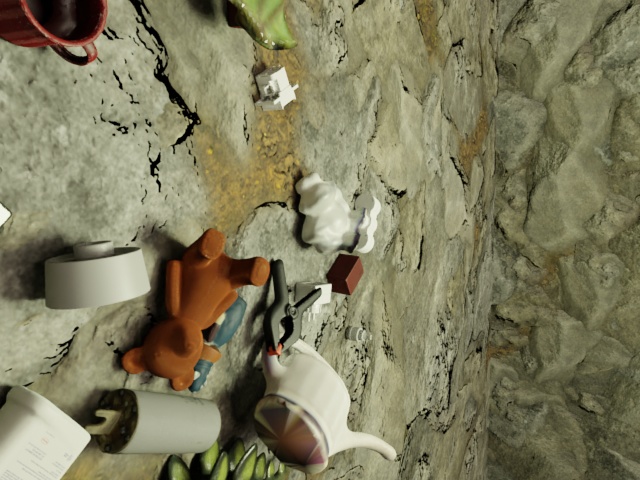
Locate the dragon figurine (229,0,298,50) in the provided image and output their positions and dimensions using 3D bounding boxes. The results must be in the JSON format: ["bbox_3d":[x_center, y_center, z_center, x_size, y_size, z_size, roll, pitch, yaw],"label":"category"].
[{"bbox_3d":[-0.073,-0.395,0.753,0.410,0.122,0.243,4,89,-42],"label":"dragon figurine"}]

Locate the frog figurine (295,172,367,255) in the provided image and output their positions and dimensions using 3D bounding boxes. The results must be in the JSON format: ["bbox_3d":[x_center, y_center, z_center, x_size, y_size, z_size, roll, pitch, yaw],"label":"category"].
[{"bbox_3d":[0.003,-0.052,1.027,0.158,0.122,0.139,36,68,-16],"label":"frog figurine"}]

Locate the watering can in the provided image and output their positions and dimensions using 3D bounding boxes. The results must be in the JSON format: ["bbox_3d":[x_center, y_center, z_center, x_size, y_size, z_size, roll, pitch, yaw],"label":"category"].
[{"bbox_3d":[0.008,0.320,0.918,0.347,0.102,0.228,48,27,-2],"label":"watering can"}]
